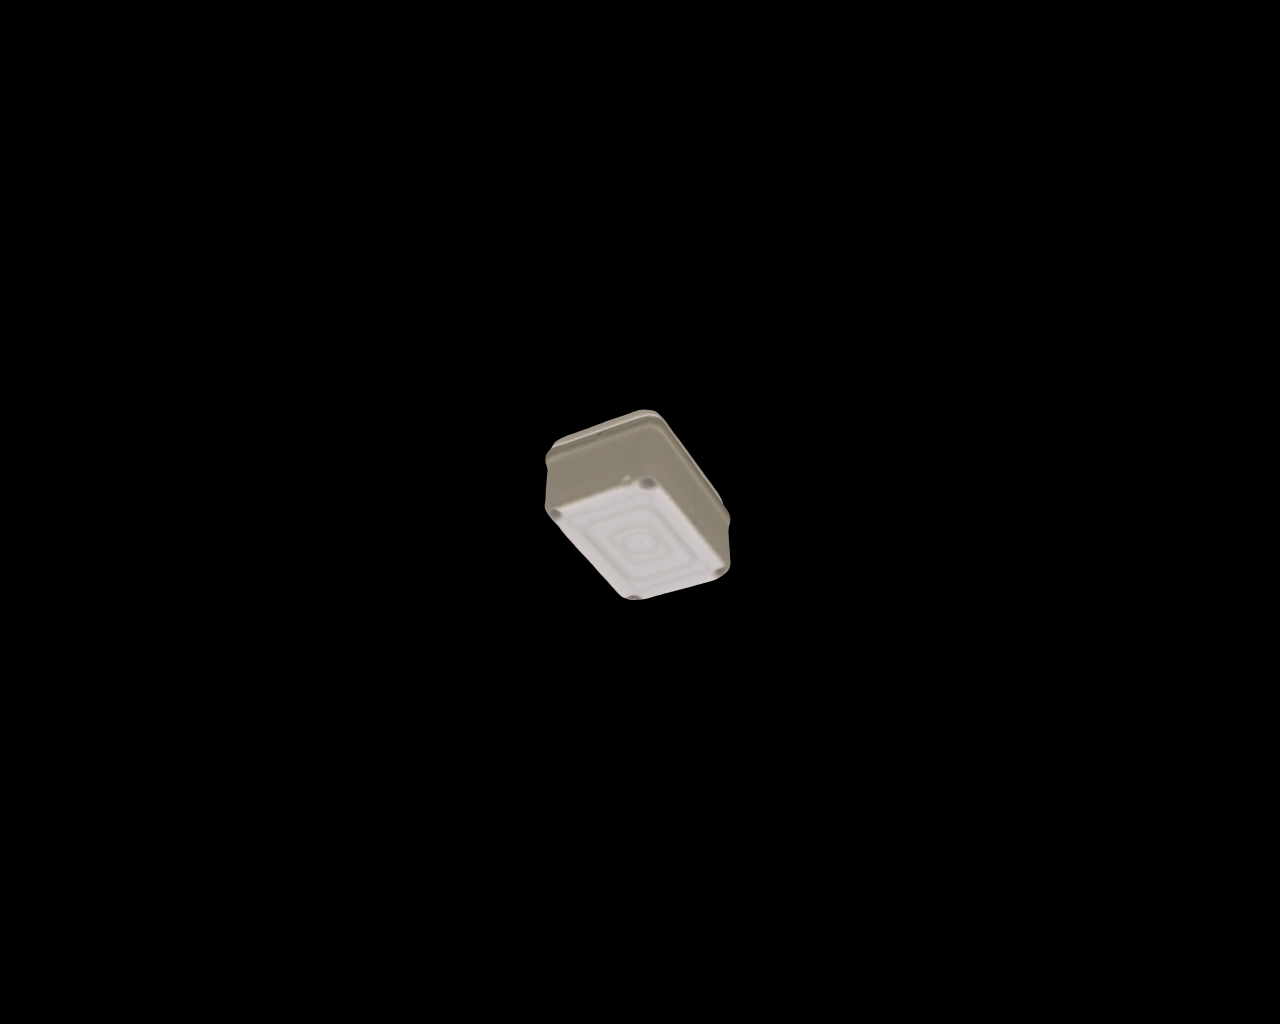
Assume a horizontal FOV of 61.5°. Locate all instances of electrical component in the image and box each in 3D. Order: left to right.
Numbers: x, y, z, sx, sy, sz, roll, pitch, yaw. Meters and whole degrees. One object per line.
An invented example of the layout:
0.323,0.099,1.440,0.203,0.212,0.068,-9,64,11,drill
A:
0.001,-0.003,0.650,0.078,0.057,0.113,-17,-41,21,electrical component
